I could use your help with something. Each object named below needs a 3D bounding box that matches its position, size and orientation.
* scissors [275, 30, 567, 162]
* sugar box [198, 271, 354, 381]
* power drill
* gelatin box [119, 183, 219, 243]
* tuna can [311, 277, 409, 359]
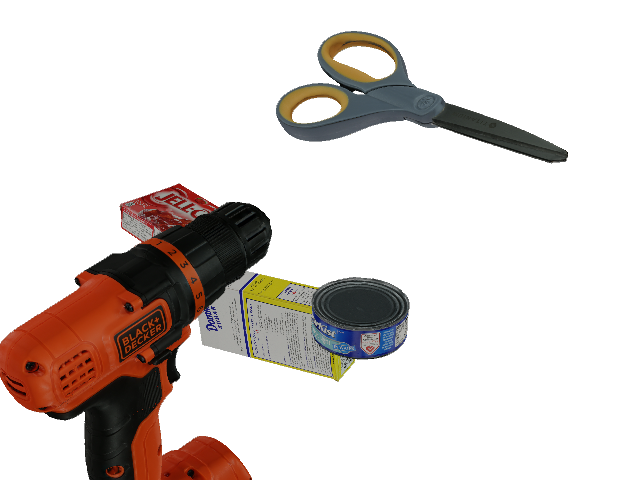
[{"bbox_3d":[0.044,-0.068,0.621,0.096,0.016,0.202,-37,44,-6],"label":"scissors"},{"bbox_3d":[-0.051,0.087,1.162,0.176,0.093,0.048,14,35,27],"label":"sugar box"},{"bbox_3d":[-0.089,0.086,0.623,0.057,0.188,0.184,21,41,38],"label":"power drill"},{"bbox_3d":[-0.135,-0.017,1.010,0.089,0.030,0.073,31,38,34],"label":"gelatin box"},{"bbox_3d":[0.034,0.068,0.935,0.086,0.034,0.086,1,28,-1],"label":"tuna can"}]
